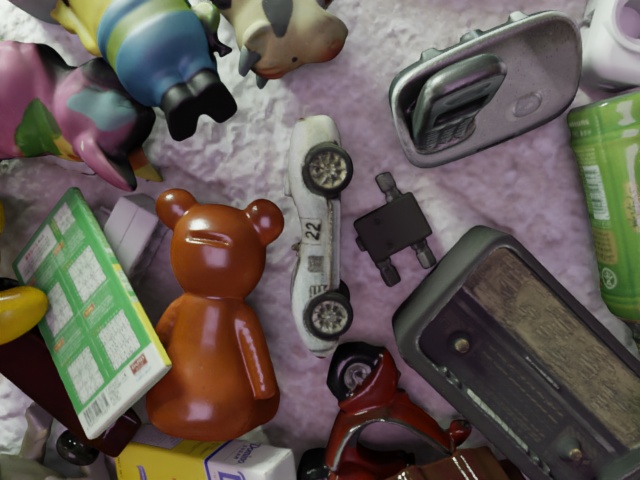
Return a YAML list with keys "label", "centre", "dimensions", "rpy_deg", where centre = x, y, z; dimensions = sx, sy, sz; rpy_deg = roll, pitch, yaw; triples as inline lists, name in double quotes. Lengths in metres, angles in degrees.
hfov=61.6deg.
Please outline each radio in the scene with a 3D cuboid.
- label: "radio"
  centre: [0.177, 0.109, 0.453]
  dimensions: [0.229, 0.073, 0.131]
  rpy_deg: [44, 99, -2]

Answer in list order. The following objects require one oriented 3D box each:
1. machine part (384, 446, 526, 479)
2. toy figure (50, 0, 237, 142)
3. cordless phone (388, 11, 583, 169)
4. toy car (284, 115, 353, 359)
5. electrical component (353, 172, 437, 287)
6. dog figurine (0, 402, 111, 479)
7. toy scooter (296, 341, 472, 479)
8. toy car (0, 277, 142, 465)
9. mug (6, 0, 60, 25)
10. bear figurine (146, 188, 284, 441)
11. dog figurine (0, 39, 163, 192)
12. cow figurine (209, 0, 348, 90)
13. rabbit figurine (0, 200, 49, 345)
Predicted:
- label: "machine part"
  centre: [0.105, 0.257, 0.451]
  dimensions: [0.179, 0.056, 0.179]
  rpy_deg: [-8, 117, -16]
- label: "toy figure"
  centre: [-0.127, -0.160, 0.382]
  dimensions: [0.180, 0.082, 0.089]
  rpy_deg: [54, 142, 15]
- label: "cordless phone"
  centre: [0.121, -0.113, 0.370]
  dimensions: [0.147, 0.184, 0.088]
  rpy_deg: [-21, 92, 7]
- label: "toy car"
  centre: [-0.001, -0.001, 0.451]
  dimensions: [0.056, 0.073, 0.201]
  rpy_deg: [0, 98, 1]
- label: "electrical component"
  centre: [0.061, -0.010, 0.471]
  dimensions: [0.063, 0.021, 0.094]
  rpy_deg: [-27, 96, 8]
- label: "dog figurine"
  centre: [-0.300, 0.273, 0.505]
  dimensions: [0.190, 0.121, 0.172]
  rpy_deg: [-44, 78, 18]
- label: "toy scooter"
  centre: [0.055, 0.189, 0.476]
  dimensions: [0.135, 0.075, 0.183]
  rpy_deg: [17, 95, -2]
- label: "toy car"
  centre: [-0.248, 0.119, 0.494]
  dimensions: [0.202, 0.053, 0.089]
  rpy_deg: [35, 88, 5]
- label: "mug"
  centre: [-0.223, -0.229, 0.417]
  dimensions: [0.109, 0.107, 0.081]
  rpy_deg: [-42, 95, 11]
- label: "bear figurine"
  centre: [-0.090, 0.062, 0.461]
  dimensions: [0.120, 0.132, 0.195]
  rpy_deg: [3, 81, 2]
- label: "dog figurine"
  centre: [-0.243, -0.090, 0.442]
  dimensions: [0.219, 0.108, 0.191]
  rpy_deg: [35, 98, -4]
- label: "cow figurine"
  centre: [-0.061, -0.208, 0.420]
  dimensions: [0.195, 0.085, 0.127]
  rpy_deg: [38, 100, 0]
- label: "rabbit figurine"
  centre: [-0.310, 0.041, 0.441]
  dimensions: [0.163, 0.122, 0.173]
  rpy_deg: [12, 92, 13]
